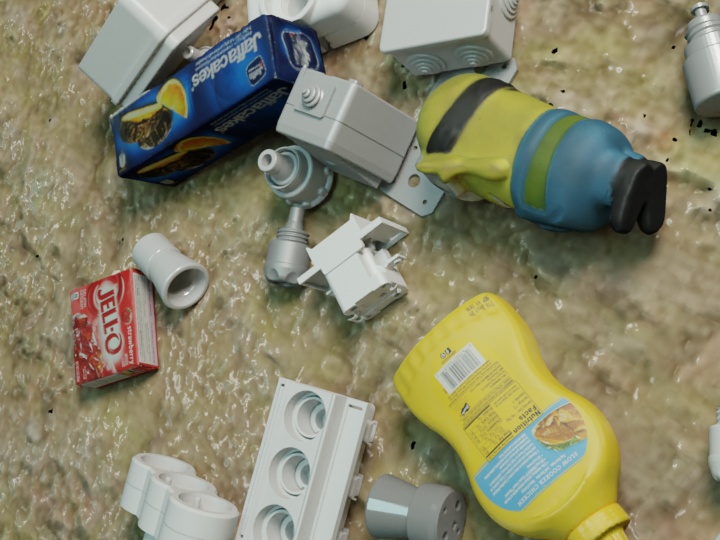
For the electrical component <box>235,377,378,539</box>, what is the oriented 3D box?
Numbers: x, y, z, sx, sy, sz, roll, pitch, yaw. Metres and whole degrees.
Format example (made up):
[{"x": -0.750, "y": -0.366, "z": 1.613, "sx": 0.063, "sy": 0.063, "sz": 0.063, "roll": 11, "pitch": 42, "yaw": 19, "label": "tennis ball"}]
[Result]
[{"x": -0.034, "y": 0.146, "z": 0.767, "sx": 0.079, "sy": 0.063, "sz": 0.121, "roll": 12, "pitch": 85, "yaw": 34, "label": "electrical component"}]

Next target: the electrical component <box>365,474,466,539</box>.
[{"x": 0.038, "y": 0.164, "z": 0.728, "sx": 0.055, "sy": 0.045, "sz": 0.045, "roll": 5, "pitch": 81, "yaw": 33, "label": "electrical component"}]

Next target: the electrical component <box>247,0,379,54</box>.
[{"x": -0.041, "y": -0.211, "z": 0.863, "sx": 0.095, "sy": 0.059, "sz": 0.053, "roll": -15, "pitch": 70, "yaw": 29, "label": "electrical component"}]

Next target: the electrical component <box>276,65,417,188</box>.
[{"x": -0.014, "y": -0.106, "z": 0.795, "sx": 0.062, "sy": 0.096, "sz": 0.061, "roll": 26, "pitch": 92, "yaw": 42, "label": "electrical component"}]

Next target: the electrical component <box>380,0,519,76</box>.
[{"x": 0.069, "y": -0.195, "z": 0.791, "sx": 0.100, "sy": 0.048, "sz": 0.099, "roll": -2, "pitch": 71, "yaw": 34, "label": "electrical component"}]

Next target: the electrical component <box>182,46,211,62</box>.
[{"x": -0.125, "y": -0.172, "z": 0.905, "sx": 0.035, "sy": 0.061, "sz": 0.035, "roll": -8, "pitch": 74, "yaw": 31, "label": "electrical component"}]

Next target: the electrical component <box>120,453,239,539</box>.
[{"x": -0.142, "y": 0.194, "z": 0.808, "sx": 0.138, "sy": 0.052, "sz": 0.073, "roll": 19, "pitch": 94, "yaw": 59, "label": "electrical component"}]

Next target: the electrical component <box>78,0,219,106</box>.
[{"x": -0.179, "y": -0.196, "z": 0.910, "sx": 0.057, "sy": 0.078, "sz": 0.113, "roll": 43, "pitch": 138, "yaw": -8, "label": "electrical component"}]

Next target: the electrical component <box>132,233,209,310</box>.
[{"x": -0.162, "y": -0.002, "z": 0.899, "sx": 0.065, "sy": 0.044, "sz": 0.044, "roll": 40, "pitch": 100, "yaw": 38, "label": "electrical component"}]

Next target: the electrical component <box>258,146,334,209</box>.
[{"x": -0.054, "y": -0.076, "z": 0.836, "sx": 0.048, "sy": 0.062, "sz": 0.048, "roll": -9, "pitch": 74, "yaw": 31, "label": "electrical component"}]

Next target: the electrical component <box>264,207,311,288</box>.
[{"x": -0.054, "y": -0.019, "z": 0.838, "sx": 0.035, "sy": 0.035, "sz": 0.061, "roll": 3, "pitch": 78, "yaw": 33, "label": "electrical component"}]

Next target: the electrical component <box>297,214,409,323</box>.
[{"x": 0.000, "y": 0.000, "z": 0.795, "sx": 0.081, "sy": 0.042, "sz": 0.063, "roll": -37, "pitch": 63, "yaw": 21, "label": "electrical component"}]

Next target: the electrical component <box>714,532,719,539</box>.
[{"x": 0.246, "y": 0.179, "z": 0.582, "sx": 0.108, "sy": 0.060, "sz": 0.108, "roll": -9, "pitch": 73, "yaw": 31, "label": "electrical component"}]

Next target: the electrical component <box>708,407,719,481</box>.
[{"x": 0.223, "y": 0.094, "z": 0.634, "sx": 0.035, "sy": 0.035, "sz": 0.061, "roll": -5, "pitch": 73, "yaw": 31, "label": "electrical component"}]

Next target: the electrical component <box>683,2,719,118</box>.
[{"x": 0.226, "y": -0.134, "z": 0.686, "sx": 0.040, "sy": 0.040, "sz": 0.078, "roll": -19, "pitch": 68, "yaw": 27, "label": "electrical component"}]

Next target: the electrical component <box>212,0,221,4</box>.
[{"x": -0.125, "y": -0.295, "z": 0.939, "sx": 0.113, "sy": 0.057, "sz": 0.078, "roll": -39, "pitch": 61, "yaw": 19, "label": "electrical component"}]
